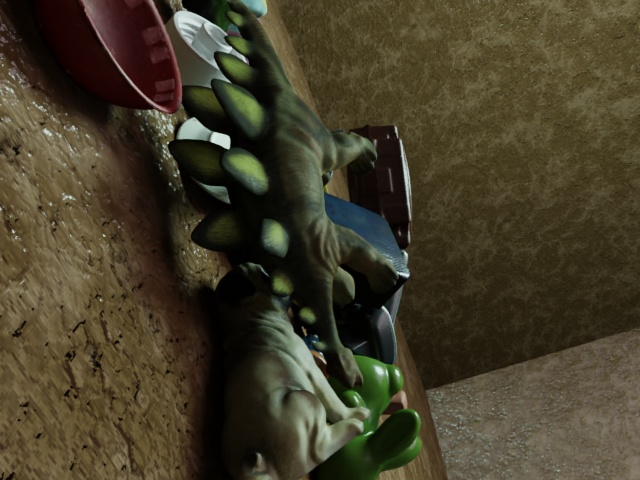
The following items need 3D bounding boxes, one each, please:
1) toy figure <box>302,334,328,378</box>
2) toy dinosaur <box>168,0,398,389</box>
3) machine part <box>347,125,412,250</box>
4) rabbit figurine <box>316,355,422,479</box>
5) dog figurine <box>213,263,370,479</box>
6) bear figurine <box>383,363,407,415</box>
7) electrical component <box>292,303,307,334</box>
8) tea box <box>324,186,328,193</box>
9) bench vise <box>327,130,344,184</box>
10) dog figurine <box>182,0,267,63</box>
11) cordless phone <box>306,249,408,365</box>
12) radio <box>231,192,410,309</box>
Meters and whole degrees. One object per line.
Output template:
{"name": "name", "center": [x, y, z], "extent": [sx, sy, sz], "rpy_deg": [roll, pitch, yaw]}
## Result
{"name": "toy figure", "center": [-0.022, 0.162, 0.642], "extent": [0.064, 0.058, 0.154], "rpy_deg": [47, 16, -7]}
{"name": "toy dinosaur", "center": [-0.040, -0.085, 0.528], "extent": [0.198, 0.105, 0.471], "rpy_deg": [15, 51, -45]}
{"name": "machine part", "center": [0.096, -0.077, 0.897], "extent": [0.201, 0.087, 0.201], "rpy_deg": [95, -11, -83]}
{"name": "rabbit figurine", "center": [0.051, 0.248, 0.694], "extent": [0.121, 0.159, 0.170], "rpy_deg": [75, 18, -48]}
{"name": "dog figurine", "center": [-0.059, 0.110, 0.475], "extent": [0.190, 0.121, 0.172], "rpy_deg": [58, 3, 11]}
{"name": "bear figurine", "center": [0.081, 0.224, 0.938], "extent": [0.196, 0.132, 0.120], "rpy_deg": [-33, 106, -75]}
{"name": "electrical component", "center": [-0.026, 0.108, 0.856], "extent": [0.063, 0.021, 0.094], "rpy_deg": [-75, 145, -74]}
{"name": "tea box", "center": [-0.046, -0.120, 0.758], "extent": [0.098, 0.068, 0.169], "rpy_deg": [59, -8, 34]}
{"name": "bench vise", "center": [-0.018, -0.109, 0.995], "extent": [0.240, 0.129, 0.224], "rpy_deg": [95, -27, -67]}
{"name": "dog figurine", "center": [-0.115, -0.246, 0.766], "extent": [0.191, 0.108, 0.219], "rpy_deg": [179, -105, -78]}
{"name": "cordless phone", "center": [0.056, 0.095, 0.804], "extent": [0.088, 0.147, 0.184], "rpy_deg": [37, 62, -37]}
{"name": "radio", "center": [-0.001, -0.002, 0.704], "extent": [0.229, 0.073, 0.131], "rpy_deg": [21, 35, -29]}
